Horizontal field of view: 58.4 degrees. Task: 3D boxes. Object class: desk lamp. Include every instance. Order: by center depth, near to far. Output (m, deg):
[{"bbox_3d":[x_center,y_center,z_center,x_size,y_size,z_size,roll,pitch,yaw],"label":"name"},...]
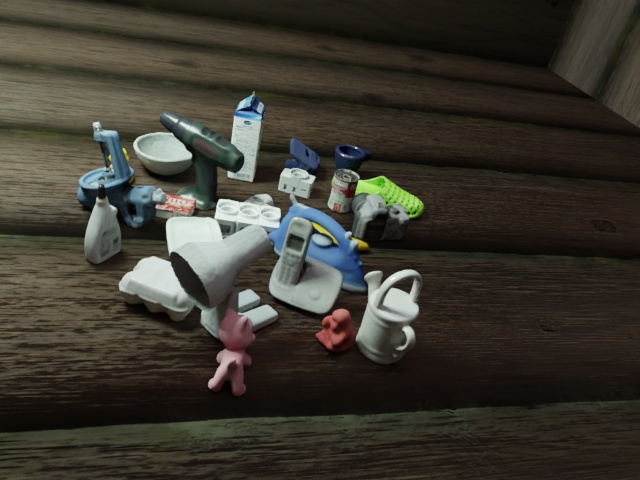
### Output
[{"bbox_3d":[-0.170,0.078,1.050,0.204,0.213,0.117,-21,46,-41],"label":"desk lamp"}]

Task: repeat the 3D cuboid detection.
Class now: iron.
[{"bbox_3d":[0.012,0.005,1.292,0.257,0.141,0.119,29,36,22],"label":"iron"}]

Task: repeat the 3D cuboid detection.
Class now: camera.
[{"bbox_3d":[0.148,-0.074,1.498,0.143,0.101,0.136,1,35,-19],"label":"camera"}]

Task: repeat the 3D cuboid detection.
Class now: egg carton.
[{"bbox_3d":[-0.304,0.093,1.110,0.150,0.069,0.107,18,33,7],"label":"egg carton"}]

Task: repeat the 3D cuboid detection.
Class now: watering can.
[{"bbox_3d":[0.133,0.131,1.099,0.101,0.194,0.172,-22,47,-42],"label":"watering can"}]

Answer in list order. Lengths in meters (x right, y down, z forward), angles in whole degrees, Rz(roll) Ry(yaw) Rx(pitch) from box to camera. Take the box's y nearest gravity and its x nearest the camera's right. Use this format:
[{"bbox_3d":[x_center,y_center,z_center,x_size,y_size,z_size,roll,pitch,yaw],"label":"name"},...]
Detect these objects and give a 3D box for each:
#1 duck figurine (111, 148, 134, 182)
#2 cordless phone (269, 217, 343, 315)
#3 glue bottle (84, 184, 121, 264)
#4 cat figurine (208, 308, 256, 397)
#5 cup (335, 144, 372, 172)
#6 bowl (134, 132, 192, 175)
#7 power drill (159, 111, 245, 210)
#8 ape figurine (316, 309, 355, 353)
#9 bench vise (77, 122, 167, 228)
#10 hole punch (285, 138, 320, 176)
[{"bbox_3d":[-0.509,-0.190,1.444,0.077,0.086,0.104,8,33,-8],"label":"duck figurine"},{"bbox_3d":[-0.020,0.051,1.171,0.147,0.185,0.094,19,33,8],"label":"cordless phone"},{"bbox_3d":[-0.440,-0.038,1.161,0.037,0.173,0.078,25,35,17],"label":"glue bottle"},{"bbox_3d":[-0.147,0.183,0.989,0.067,0.118,0.127,9,33,-6],"label":"cat figurine"},{"bbox_3d":[0.094,-0.226,1.711,0.118,0.095,0.091,-3,37,-24],"label":"cup"},{"bbox_3d":[-0.413,-0.221,1.536,0.167,0.075,0.167,10,33,-6],"label":"bowl"},{"bbox_3d":[-0.299,-0.188,1.406,0.229,0.208,0.076,21,34,11],"label":"power drill"},{"bbox_3d":[0.035,0.169,1.099,0.076,0.092,0.078,13,33,0],"label":"ape figurine"},{"bbox_3d":[-0.441,-0.149,1.286,0.207,0.220,0.121,8,33,-8],"label":"bench vise"},{"bbox_3d":[-0.048,-0.240,1.683,0.101,0.091,0.108,9,33,-7],"label":"hole punch"}]
